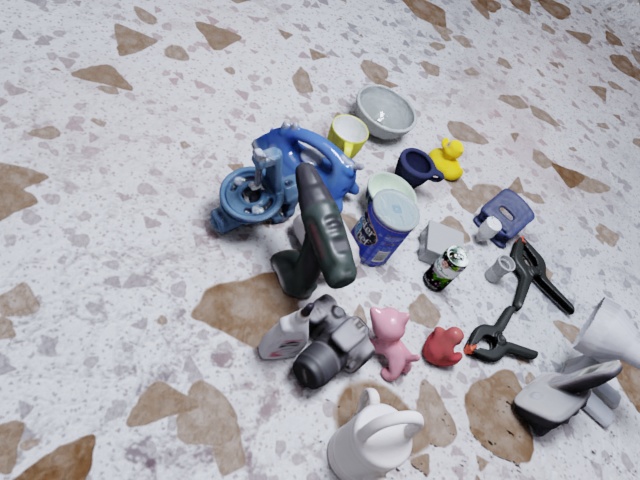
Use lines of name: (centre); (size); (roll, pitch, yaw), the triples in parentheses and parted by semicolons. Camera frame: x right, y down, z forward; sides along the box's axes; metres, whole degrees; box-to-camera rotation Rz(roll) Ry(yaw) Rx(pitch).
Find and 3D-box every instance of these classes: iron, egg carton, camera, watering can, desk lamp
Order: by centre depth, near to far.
watering can: (0.095, 0.313, 0.881); (0.101, 0.194, 0.172); (-15, 63, -32)
camera: (0.010, 0.182, 1.000); (0.143, 0.100, 0.137); (46, 50, 12)
desk lamp: (0.581, 0.240, 1.150); (0.203, 0.213, 0.118); (42, 50, 9)
egg carton: (0.011, 0.004, 1.151); (0.107, 0.069, 0.150); (-14, 63, -32)
iron: (-0.025, -0.178, 1.220); (0.258, 0.141, 0.119); (36, 49, 3)

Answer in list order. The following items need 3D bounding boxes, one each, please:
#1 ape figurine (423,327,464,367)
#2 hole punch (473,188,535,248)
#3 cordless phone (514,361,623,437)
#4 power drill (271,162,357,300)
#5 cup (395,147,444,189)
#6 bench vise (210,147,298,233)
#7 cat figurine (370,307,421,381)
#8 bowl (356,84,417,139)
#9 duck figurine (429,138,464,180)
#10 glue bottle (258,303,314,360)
ape figurine: (0.245, 0.199, 1.104); (0.076, 0.092, 0.077); (-2, 57, -26)
hole punch: (0.446, -0.054, 1.384); (0.101, 0.091, 0.108); (-31, 73, -38)
cordless phone: (0.472, 0.285, 1.085); (0.148, 0.185, 0.094); (-26, 70, -36)
power drill: (-0.018, 0.005, 1.045); (0.076, 0.208, 0.229); (-12, 62, -31)
cup: (0.223, -0.150, 1.347); (0.118, 0.095, 0.092); (23, 50, -8)
bench vise: (-0.100, -0.115, 1.087); (0.121, 0.219, 0.208); (43, 50, 9)
cat figurine: (0.135, 0.179, 1.049); (0.067, 0.117, 0.127); (-24, 68, -36)
bowl: (0.156, -0.311, 1.447); (0.168, 0.074, 0.167); (13, 52, -16)
duck figurine: (0.332, -0.211, 1.449); (0.078, 0.086, 0.104); (-19, 66, -34)
glue bottle: (-0.045, 0.148, 0.951); (0.078, 0.173, 0.037); (-4, 58, -27)
